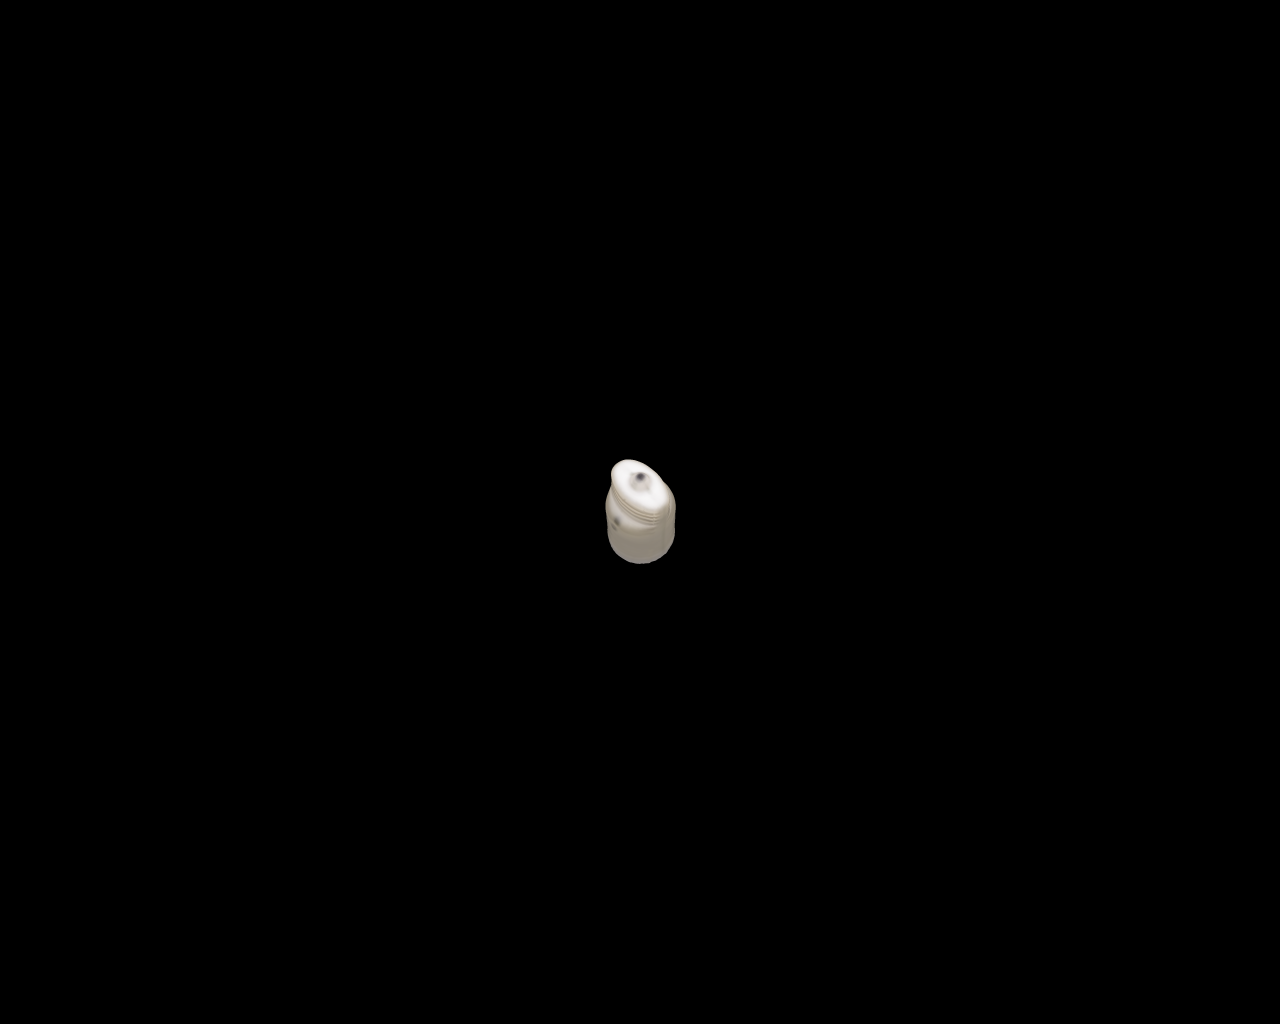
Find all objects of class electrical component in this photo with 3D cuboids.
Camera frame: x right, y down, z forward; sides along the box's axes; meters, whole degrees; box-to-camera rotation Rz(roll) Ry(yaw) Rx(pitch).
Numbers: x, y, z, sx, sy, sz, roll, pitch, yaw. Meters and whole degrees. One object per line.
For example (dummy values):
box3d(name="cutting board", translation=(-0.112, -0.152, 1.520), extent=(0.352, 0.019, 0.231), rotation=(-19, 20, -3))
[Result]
box3d(name="electrical component", translation=(0.001, -0.003, 0.650), extent=(0.043, 0.043, 0.080), rotation=(0, -28, 0))
